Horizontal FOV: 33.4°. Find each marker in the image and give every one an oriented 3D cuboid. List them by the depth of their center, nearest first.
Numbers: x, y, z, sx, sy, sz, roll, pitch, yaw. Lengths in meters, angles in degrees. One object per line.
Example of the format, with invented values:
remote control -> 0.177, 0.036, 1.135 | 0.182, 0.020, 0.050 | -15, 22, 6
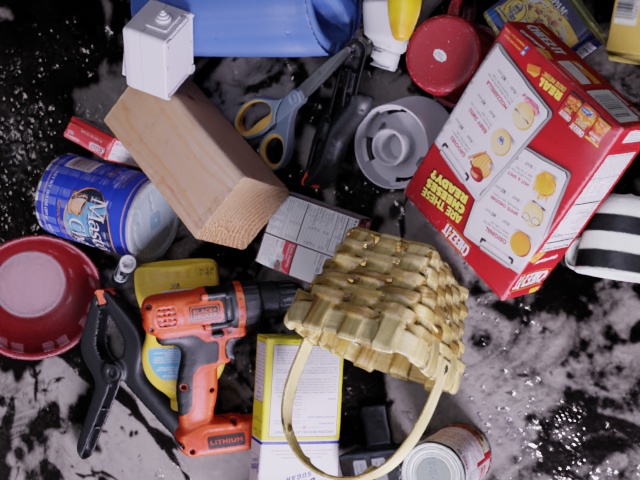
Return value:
marker -> -0.232, 0.037, 1.257 | 0.020, 0.121, 0.020 | 3, 78, -15

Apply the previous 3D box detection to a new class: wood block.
wood block -> -0.140, -0.094, 1.199 | 0.090, 0.090, 0.206 | -50, 59, 16

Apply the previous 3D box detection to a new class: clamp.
clamp -> 0.020, -0.117, 1.135 | 0.039, 0.120, 0.172 | 14, 121, -7
clamp -> -0.249, 0.165, 1.296 | 0.165, 0.036, 0.210 | -19, 85, 23

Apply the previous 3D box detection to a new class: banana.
banana -> 0.064, -0.298, 1.092 | 0.070, 0.037, 0.198 | -34, 72, 22

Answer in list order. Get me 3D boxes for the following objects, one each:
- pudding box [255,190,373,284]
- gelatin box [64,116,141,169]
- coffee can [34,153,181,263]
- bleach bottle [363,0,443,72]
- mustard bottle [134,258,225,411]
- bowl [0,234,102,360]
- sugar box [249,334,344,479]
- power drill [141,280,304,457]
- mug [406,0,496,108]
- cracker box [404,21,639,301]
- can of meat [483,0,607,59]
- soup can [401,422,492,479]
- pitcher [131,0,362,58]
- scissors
pudding box -> -0.008, 0.002, 1.186 | 0.114, 0.039, 0.090 | 20, 96, 22
gelatin box -> -0.248, -0.114, 1.268 | 0.073, 0.089, 0.030 | 28, 98, 27
coffee can -> -0.250, -0.039, 1.263 | 0.140, 0.102, 0.103 | 15, 95, 24
bleach bottle -> 0.112, -0.300, 1.124 | 0.103, 0.068, 0.251 | 22, 101, 25
mustard bottle -> -0.158, 0.120, 1.232 | 0.096, 0.058, 0.191 | -5, 98, -5
bowl -> -0.351, 0.063, 1.306 | 0.162, 0.161, 0.055 | -68, 26, 9
sugar box -> -0.026, 0.192, 1.163 | 0.093, 0.048, 0.176 | 4, 93, -20
power drill -> -0.100, 0.139, 1.190 | 0.184, 0.057, 0.188 | -6, 97, -13
mug -> 0.140, -0.197, 1.097 | 0.093, 0.081, 0.117 | 13, 95, 24
cracker box -> 0.196, -0.076, 1.028 | 0.164, 0.071, 0.214 | 51, 130, 30
can of meat -> 0.226, -0.215, 1.072 | 0.084, 0.057, 0.102 | -37, 75, 21
soup can -> 0.129, 0.228, 1.083 | 0.069, 0.102, 0.068 | 1, 92, 23
pitcher -> -0.088, -0.272, 1.175 | 0.243, 0.144, 0.149 | 2, 90, 28
scissors -> -0.023, -0.136, 1.171 | 0.202, 0.016, 0.096 | -15, 95, 46
